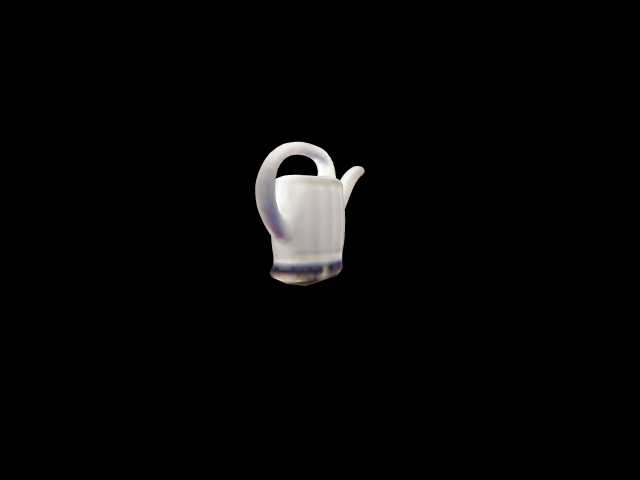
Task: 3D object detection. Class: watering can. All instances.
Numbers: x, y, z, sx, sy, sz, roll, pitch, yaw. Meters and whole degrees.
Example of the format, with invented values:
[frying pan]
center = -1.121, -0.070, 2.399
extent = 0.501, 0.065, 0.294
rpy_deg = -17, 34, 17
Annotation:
[watering can]
center = 0.003, -0.043, 0.850
extent = 0.104, 0.224, 0.348
rpy_deg = 0, 2, 29
